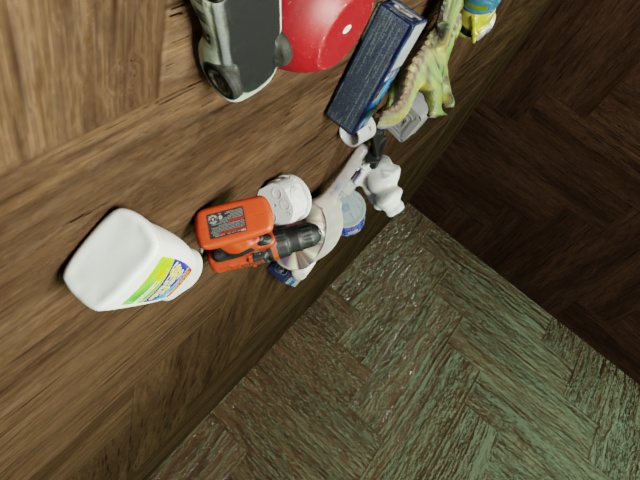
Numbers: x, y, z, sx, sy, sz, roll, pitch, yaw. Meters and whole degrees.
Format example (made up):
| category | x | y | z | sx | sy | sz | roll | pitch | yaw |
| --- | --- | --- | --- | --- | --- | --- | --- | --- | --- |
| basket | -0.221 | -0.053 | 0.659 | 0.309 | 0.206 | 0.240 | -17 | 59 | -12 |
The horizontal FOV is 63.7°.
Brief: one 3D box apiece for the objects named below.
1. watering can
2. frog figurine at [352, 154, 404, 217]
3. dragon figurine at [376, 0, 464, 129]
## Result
| category | x | y | z | sx | sy | sz | roll | pitch | yaw |
| --- | --- | --- | --- | --- | --- | --- | --- | --- | --- |
| watering can | 0.003 | -0.057 | 1.139 | 0.344 | 0.104 | 0.226 | -67 | 167 | 14 |
| frog figurine | 0.173 | -0.147 | 1.383 | 0.135 | 0.160 | 0.124 | -56 | 169 | 33 |
| dragon figurine | 0.186 | -0.333 | 0.892 | 0.417 | 0.122 | 0.238 | -46 | 148 | -61 |
